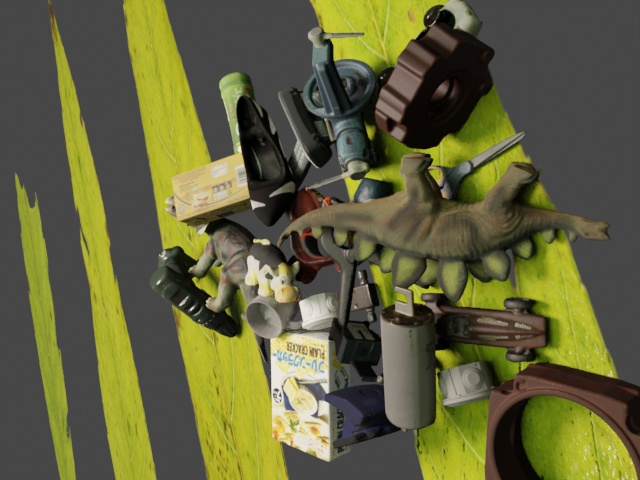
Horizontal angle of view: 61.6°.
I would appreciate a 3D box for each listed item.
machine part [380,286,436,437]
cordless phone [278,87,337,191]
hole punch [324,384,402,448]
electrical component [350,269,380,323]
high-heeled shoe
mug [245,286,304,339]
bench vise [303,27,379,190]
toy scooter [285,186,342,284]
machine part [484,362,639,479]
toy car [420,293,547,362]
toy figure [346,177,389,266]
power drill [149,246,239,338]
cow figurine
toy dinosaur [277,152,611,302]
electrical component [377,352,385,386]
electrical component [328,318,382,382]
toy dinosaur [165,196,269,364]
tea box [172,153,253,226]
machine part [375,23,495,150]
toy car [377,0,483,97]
[{"bbox_3d":[0.129,0.180,0.772,0.079,0.079,0.243,15,117,44],"label":"machine part"},{"bbox_3d":[-0.042,-0.181,1.014,0.146,0.089,0.184,66,150,20],"label":"cordless phone"},{"bbox_3d":[0.080,0.278,0.872,0.116,0.142,0.092,-35,60,49],"label":"hole punch"},{"bbox_3d":[0.072,0.101,0.942,0.063,0.021,0.094,-23,77,44],"label":"electrical component"},{"bbox_3d":[-0.109,-0.148,0.961,0.086,0.145,0.249,-19,43,10],"label":"high-heeled shoe"},{"bbox_3d":[-0.071,0.128,1.026,0.110,0.107,0.080,10,120,24],"label":"mug"},{"bbox_3d":[0.029,-0.214,0.837,0.129,0.240,0.223,-3,62,17],"label":"bench vise"},{"bbox_3d":[-0.002,-0.003,0.974,0.135,0.075,0.183,13,105,46],"label":"toy scooter"},{"bbox_3d":[0.312,0.267,0.664,0.202,0.087,0.200,8,98,46],"label":"machine part"},{"bbox_3d":[0.222,0.123,0.773,0.202,0.053,0.089,0,89,46],"label":"toy car"},{"bbox_3d":[0.075,-0.027,0.903,0.064,0.058,0.154,17,103,22],"label":"toy figure"},{"bbox_3d":[-0.291,0.114,1.222,0.086,0.231,0.207,-42,37,9],"label":"power drill"},{"bbox_3d":[-0.081,0.053,0.981,0.167,0.068,0.098,24,115,58],"label":"cow figurine"},{"bbox_3d":[0.146,-0.023,0.763,0.472,0.105,0.198,9,103,27],"label":"toy dinosaur"},{"bbox_3d":[0.135,0.201,0.866,0.102,0.045,0.078,-35,69,40],"label":"electrical component"},{"bbox_3d":[0.064,0.179,0.888,0.119,0.075,0.047,-120,42,-65],"label":"electrical component"},{"bbox_3d":[-0.171,0.045,1.125,0.405,0.131,0.192,47,123,26],"label":"toy dinosaur"},{"bbox_3d":[-0.200,-0.097,1.057,0.170,0.068,0.098,-14,77,20],"label":"tea box"},{"bbox_3d":[0.159,-0.204,0.738,0.056,0.179,0.179,48,123,30],"label":"machine part"},{"bbox_3d":[0.157,-0.268,0.814,0.201,0.056,0.073,-49,53,38],"label":"toy car"}]
